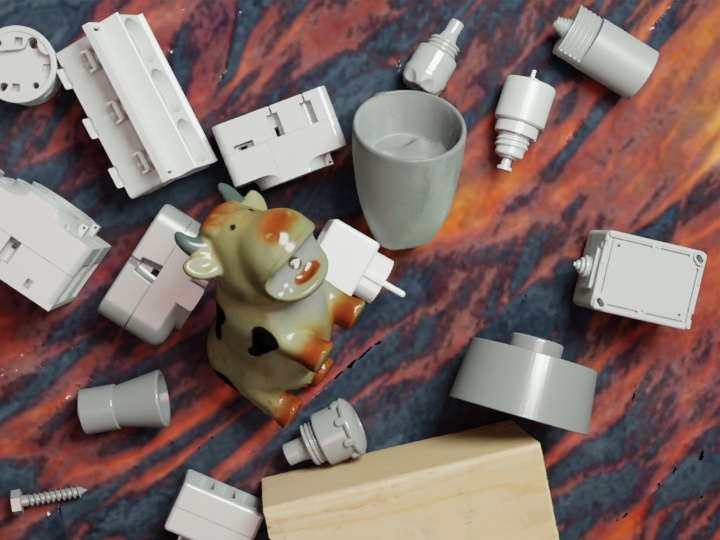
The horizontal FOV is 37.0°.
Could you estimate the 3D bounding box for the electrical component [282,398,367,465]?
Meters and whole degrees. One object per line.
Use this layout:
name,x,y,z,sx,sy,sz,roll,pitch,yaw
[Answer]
electrical component,-0.029,0.131,0.833,0.062,0.048,0.048,-24,95,3

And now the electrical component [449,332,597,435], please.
electrical component,0.127,0.081,0.816,0.108,0.108,0.060,16,85,-6

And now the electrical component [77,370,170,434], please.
electrical component,-0.181,0.103,0.818,0.065,0.044,0.044,-10,93,-1

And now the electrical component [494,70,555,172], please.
electrical component,0.124,-0.115,0.838,0.040,0.040,0.078,18,91,-6

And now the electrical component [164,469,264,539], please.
electrical component,-0.119,0.204,0.824,0.066,0.047,0.076,24,90,-6

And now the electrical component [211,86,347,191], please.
electrical component,-0.060,-0.095,0.816,0.089,0.050,0.055,-21,94,-5

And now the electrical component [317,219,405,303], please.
electrical component,0.000,0.000,0.818,0.077,0.066,0.047,30,89,-6

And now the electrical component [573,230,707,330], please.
electrical component,0.210,0.005,0.842,0.096,0.061,0.061,13,91,-6

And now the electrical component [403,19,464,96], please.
electrical component,0.060,-0.166,0.833,0.035,0.035,0.061,31,87,-6

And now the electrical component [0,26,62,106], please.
electrical component,-0.249,-0.149,0.796,0.055,0.047,0.055,0,92,-6

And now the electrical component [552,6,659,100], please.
electrical component,0.187,-0.173,0.841,0.081,0.043,0.043,30,89,-6

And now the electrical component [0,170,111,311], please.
electrical component,-0.274,-0.052,0.768,0.186,0.105,0.060,35,89,-6

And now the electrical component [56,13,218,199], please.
electrical component,-0.166,-0.119,0.793,0.063,0.079,0.121,-25,95,17

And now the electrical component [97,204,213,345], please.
electrical component,-0.145,0.006,0.810,0.059,0.054,0.095,33,89,-6
